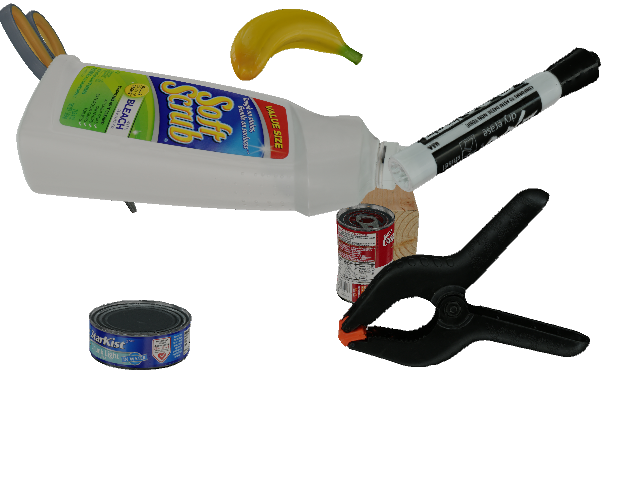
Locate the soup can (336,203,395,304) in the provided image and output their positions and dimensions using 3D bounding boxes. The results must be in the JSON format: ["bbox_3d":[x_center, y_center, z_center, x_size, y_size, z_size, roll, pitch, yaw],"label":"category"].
[{"bbox_3d":[0.052,0.017,1.252,0.068,0.102,0.068,0,27,0],"label":"soup can"}]

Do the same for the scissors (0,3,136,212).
[{"bbox_3d":[-0.215,-0.123,0.940,0.016,0.201,0.096,-27,26,10],"label":"scissors"}]

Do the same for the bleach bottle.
[{"bbox_3d":[-0.065,-0.066,0.711,0.251,0.102,0.068,6,-44,7],"label":"bleach bottle"}]

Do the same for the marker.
[{"bbox_3d":[0.085,-0.059,0.507,0.121,0.020,0.020,-31,10,-17],"label":"marker"}]

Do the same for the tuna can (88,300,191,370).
[{"bbox_3d":[-0.153,0.079,0.904,0.086,0.034,0.086,4,15,-1],"label":"tuna can"}]

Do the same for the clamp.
[{"bbox_3d":[0.100,0.050,0.739,0.171,0.120,0.039,-25,4,11],"label":"clamp"}]

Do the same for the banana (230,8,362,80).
[{"bbox_3d":[-0.031,-0.184,0.983,0.070,0.037,0.197,38,32,20],"label":"banana"}]

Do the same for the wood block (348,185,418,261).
[{"bbox_3d":[0.077,-0.044,1.462,0.091,0.090,0.206,0,27,-3],"label":"wood block"}]
